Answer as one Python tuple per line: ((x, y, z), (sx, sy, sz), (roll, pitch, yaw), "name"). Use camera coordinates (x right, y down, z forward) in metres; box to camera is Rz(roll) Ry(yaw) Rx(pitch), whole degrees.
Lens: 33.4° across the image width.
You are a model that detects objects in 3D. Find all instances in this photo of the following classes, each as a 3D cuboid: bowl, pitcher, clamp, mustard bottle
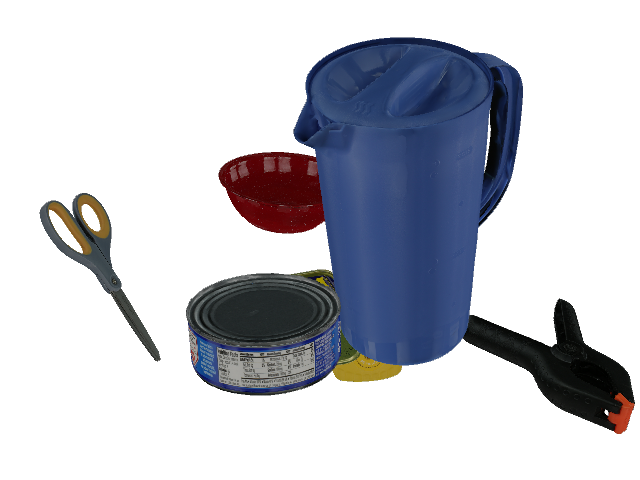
((-0.044, -0.052, 1.284), (0.162, 0.055, 0.162), (4, 26, -2), "bowl")
((0.072, -0.027, 0.826), (0.149, 0.243, 0.145), (6, 39, 13), "pitcher")
((0.216, 0.102, 0.926), (0.120, 0.039, 0.172), (-19, 39, -29), "clamp")
((0.062, 0.094, 1.440), (0.096, 0.192, 0.058), (-4, 21, -7), "mustard bottle")

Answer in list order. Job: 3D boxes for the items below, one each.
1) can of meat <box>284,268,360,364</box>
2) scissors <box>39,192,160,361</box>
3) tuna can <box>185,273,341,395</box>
((-0.019, 0.075, 0.973), (0.102, 0.057, 0.084), (-9, 29, -17), "can of meat")
((-0.221, 0.029, 1.144), (0.016, 0.201, 0.096), (-27, 22, 31), "scissors")
((-0.031, 0.051, 0.595), (0.086, 0.034, 0.086), (-2, 23, 1), "tuna can")
